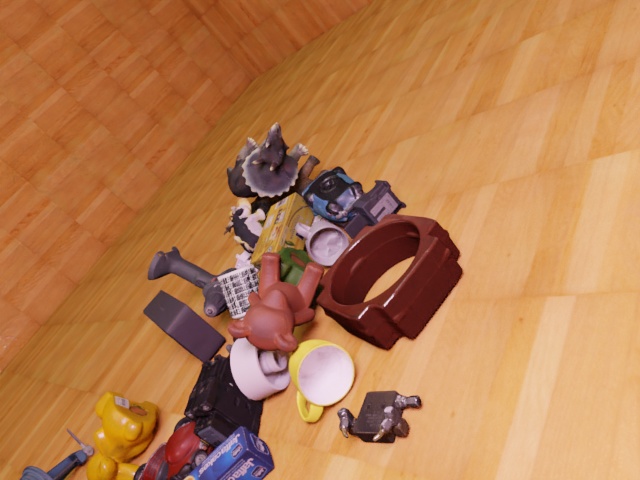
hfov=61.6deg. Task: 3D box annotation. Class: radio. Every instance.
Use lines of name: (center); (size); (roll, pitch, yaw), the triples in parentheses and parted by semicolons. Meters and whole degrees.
radio: (-0.307, 0.191, 1.204); (0.073, 0.131, 0.230); (-51, 25, -16)

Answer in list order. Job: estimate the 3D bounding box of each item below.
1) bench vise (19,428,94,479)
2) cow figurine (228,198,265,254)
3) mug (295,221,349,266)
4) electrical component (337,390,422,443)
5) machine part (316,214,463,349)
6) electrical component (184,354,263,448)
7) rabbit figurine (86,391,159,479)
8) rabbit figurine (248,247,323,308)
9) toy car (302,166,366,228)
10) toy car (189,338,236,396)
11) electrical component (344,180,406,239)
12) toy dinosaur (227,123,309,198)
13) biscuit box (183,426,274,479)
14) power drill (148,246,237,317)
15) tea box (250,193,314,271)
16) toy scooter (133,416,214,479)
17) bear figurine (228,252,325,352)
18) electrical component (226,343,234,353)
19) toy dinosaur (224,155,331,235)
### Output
bench vise: (-0.587, 0.524, 1.128); (0.223, 0.129, 0.240); (-37, 3, 36)
cow figurine: (-0.177, -0.032, 1.291); (0.098, 0.068, 0.167); (-20, 49, -30)
mug: (-0.002, -0.003, 1.096); (0.107, 0.109, 0.080); (-122, 54, -75)
electrical component: (0.071, 0.224, 0.681); (0.102, 0.045, 0.078); (-13, 40, 48)
machine part: (0.106, 0.060, 0.844); (0.201, 0.087, 0.202); (-50, 24, -14)
electrical component: (-0.151, 0.268, 0.865); (0.058, 0.114, 0.134); (-36, 25, 27)
rabbit figurine: (-0.389, 0.408, 1.042); (0.173, 0.121, 0.163); (-59, 34, 0)
rabbit figurine: (-0.090, 0.097, 1.054); (0.170, 0.121, 0.159); (-53, 18, 17)
toy car: (0.044, -0.079, 1.138); (0.109, 0.102, 0.162); (-43, 38, -9)
toy car: (-0.161, 0.248, 0.985); (0.089, 0.053, 0.202); (16, 66, 44)
electrical component: (0.101, -0.053, 1.045); (0.119, 0.074, 0.048); (-44, 23, -12)
toy dinosaur: (-0.165, -0.167, 1.349); (0.405, 0.131, 0.192); (-22, 30, 53)
biscuit box: (-0.162, 0.367, 0.786); (0.202, 0.062, 0.059); (-44, 25, 0)
power drill: (-0.279, 0.091, 1.217); (0.232, 0.207, 0.086); (-40, -34, -74)
tea box: (-0.080, -0.010, 1.185); (0.098, 0.068, 0.169); (-24, 40, 45)
toy scooter: (-0.238, 0.379, 0.868); (0.184, 0.075, 0.135); (-45, 24, 5)
bear figurine: (-0.069, 0.098, 0.868); (0.196, 0.120, 0.131); (-19, -57, -82)
electrical component: (-0.155, 0.213, 1.072); (0.063, 0.021, 0.094); (-50, 26, -13)
toy dinosaur: (-0.113, -0.101, 1.419); (0.472, 0.105, 0.198); (-16, 39, 53)
